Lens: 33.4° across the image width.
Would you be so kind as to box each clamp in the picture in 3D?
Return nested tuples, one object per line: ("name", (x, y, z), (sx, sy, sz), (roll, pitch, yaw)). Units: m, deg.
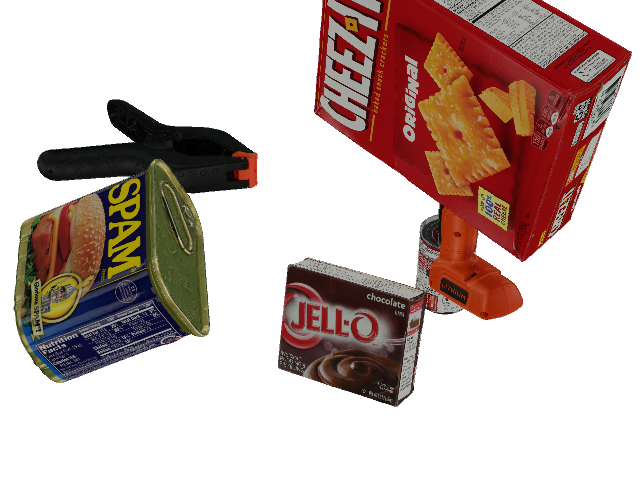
("clamp", (-0.136, -0.067, 0.852), (0.172, 0.039, 0.120), (15, 42, 26))

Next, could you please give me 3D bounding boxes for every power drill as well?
("power drill", (0.158, -0.022, 1.034), (0.057, 0.188, 0.185), (-16, 27, -25))

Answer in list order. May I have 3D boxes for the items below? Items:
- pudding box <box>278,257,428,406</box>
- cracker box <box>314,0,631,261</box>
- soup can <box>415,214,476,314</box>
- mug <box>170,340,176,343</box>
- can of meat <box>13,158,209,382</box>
("pudding box", (0.024, 0.071, 0.848), (0.114, 0.090, 0.039), (14, 19, 25))
("cracker box", (0.094, -0.109, 0.762), (0.214, 0.164, 0.072), (37, 57, 24))
("soup can", (0.148, 0.029, 1.266), (0.068, 0.102, 0.068), (0, 38, 0))
("mug", (-0.185, 0.067, 1.151), (0.093, 0.081, 0.117), (10, 33, 16))
("can of meat", (-0.109, 0.016, 0.558), (0.084, 0.102, 0.057), (-21, -46, 11))
